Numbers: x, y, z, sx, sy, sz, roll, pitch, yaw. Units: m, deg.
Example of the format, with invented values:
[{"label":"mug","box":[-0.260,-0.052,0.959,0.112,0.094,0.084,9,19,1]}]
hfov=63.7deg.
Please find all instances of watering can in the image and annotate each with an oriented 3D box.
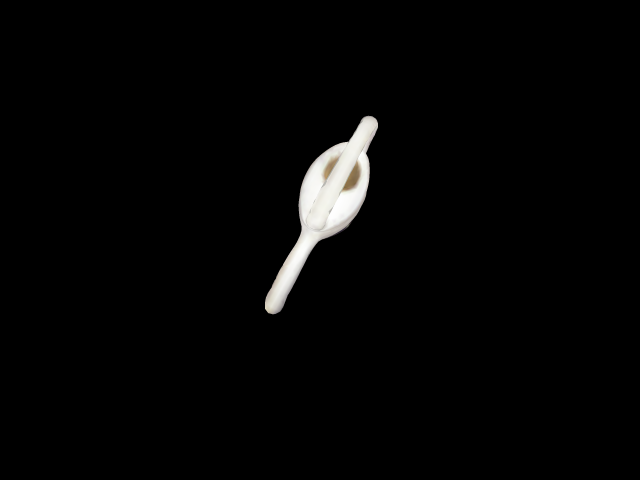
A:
[{"label":"watering can","box":[0.003,-0.043,0.850,0.104,0.349,0.223,28,-6,3]}]
